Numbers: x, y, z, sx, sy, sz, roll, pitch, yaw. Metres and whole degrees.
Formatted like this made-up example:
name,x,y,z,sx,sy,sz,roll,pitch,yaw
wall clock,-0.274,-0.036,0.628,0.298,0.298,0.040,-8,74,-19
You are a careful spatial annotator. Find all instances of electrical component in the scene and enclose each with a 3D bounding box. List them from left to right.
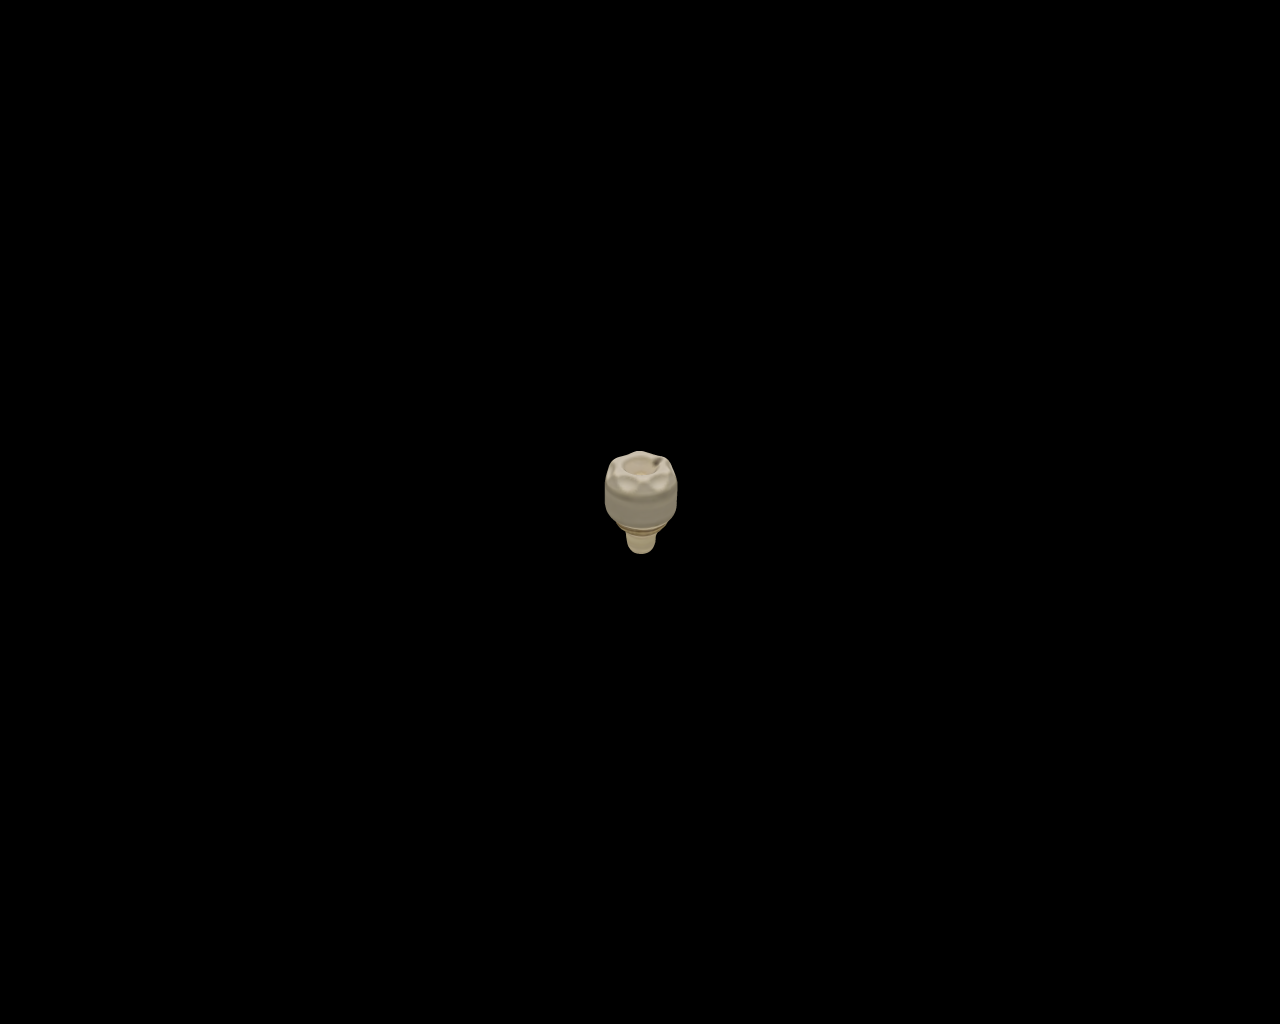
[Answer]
name,x,y,z,sx,sy,sz,roll,pitch,yaw
electrical component,0.001,-0.003,0.650,0.043,0.062,0.043,0,31,0
